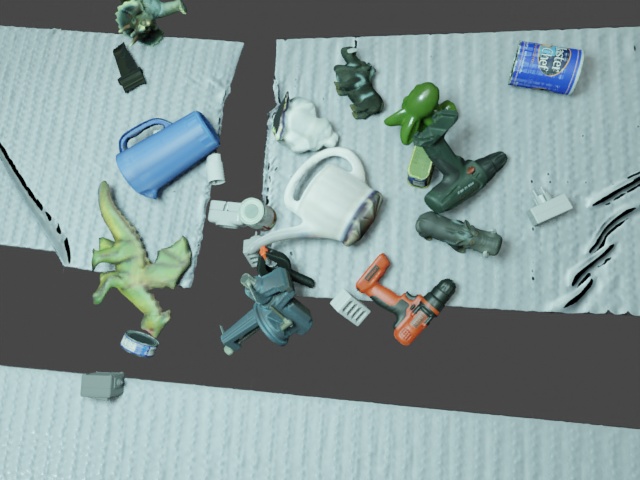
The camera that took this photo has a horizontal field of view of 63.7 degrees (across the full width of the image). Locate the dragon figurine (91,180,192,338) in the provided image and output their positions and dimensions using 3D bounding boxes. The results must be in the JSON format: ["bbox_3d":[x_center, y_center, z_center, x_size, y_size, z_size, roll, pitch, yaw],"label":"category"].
[{"bbox_3d":[-0.449,0.041,1.311,0.243,0.121,0.413,-2,81,-7],"label":"dragon figurine"}]

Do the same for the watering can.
[{"bbox_3d":[0.004,-0.061,1.213,0.226,0.102,0.351,32,77,14],"label":"watering can"}]

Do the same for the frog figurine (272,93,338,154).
[{"bbox_3d":[-0.034,-0.282,1.288,0.159,0.121,0.139,13,72,-23],"label":"frog figurine"}]
